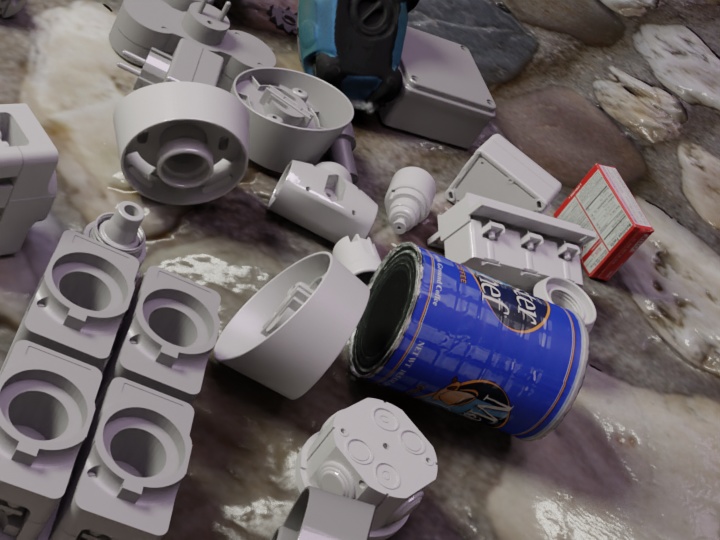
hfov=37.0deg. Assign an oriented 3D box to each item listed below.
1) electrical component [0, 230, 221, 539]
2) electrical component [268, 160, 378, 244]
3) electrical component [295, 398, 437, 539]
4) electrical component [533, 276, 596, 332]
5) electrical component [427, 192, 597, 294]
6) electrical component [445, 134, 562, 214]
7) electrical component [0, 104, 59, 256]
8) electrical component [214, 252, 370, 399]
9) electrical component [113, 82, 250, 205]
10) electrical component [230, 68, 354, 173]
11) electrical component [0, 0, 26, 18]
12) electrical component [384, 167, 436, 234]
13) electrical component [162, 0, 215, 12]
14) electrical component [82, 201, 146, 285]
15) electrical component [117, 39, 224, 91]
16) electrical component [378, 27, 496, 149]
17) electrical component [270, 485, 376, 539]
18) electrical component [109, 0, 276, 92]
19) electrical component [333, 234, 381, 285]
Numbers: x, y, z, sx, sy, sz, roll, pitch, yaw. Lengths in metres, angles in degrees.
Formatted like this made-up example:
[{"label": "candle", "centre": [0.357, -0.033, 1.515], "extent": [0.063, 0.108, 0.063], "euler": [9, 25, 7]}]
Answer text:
[{"label": "electrical component", "centre": [-0.147, 0.068, 0.605], "extent": [0.105, 0.060, 0.186], "euler": [24, 37, -16]}, {"label": "electrical component", "centre": [-0.027, -0.061, 0.864], "extent": [0.077, 0.043, 0.079], "euler": [27, 37, -12]}, {"label": "electrical component", "centre": [0.004, 0.124, 0.673], "extent": [0.080, 0.051, 0.080], "euler": [22, 38, -18]}, {"label": "electrical component", "centre": [0.157, 0.042, 0.885], "extent": [0.058, 0.057, 0.078], "euler": [44, 36, 11]}, {"label": "electrical component", "centre": [0.131, -0.015, 0.918], "extent": [0.121, 0.079, 0.063], "euler": [13, 60, -28]}, {"label": "electrical component", "centre": [0.139, -0.071, 0.996], "extent": [0.096, 0.061, 0.061], "euler": [39, 36, 5]}, {"label": "electrical component", "centre": [-0.224, -0.053, 0.655], "extent": [0.056, 0.089, 0.050], "euler": [-13, 57, -46]}, {"label": "electrical component", "centre": [-0.042, 0.034, 0.703], "extent": [0.064, 0.099, 0.099], "euler": [36, 35, -11]}, {"label": "electrical component", "centre": [-0.128, -0.095, 0.779], "extent": [0.099, 0.099, 0.064], "euler": [13, 48, -28]}, {"label": "electrical component", "centre": [-0.063, -0.129, 0.894], "extent": [0.099, 0.064, 0.099], "euler": [22, 38, -18]}, {"label": "electrical component", "centre": [-0.288, -0.226, 0.845], "extent": [0.040, 0.040, 0.046], "euler": [-11, 62, -46]}, {"label": "electrical component", "centre": [0.041, -0.056, 0.917], "extent": [0.040, 0.040, 0.078], "euler": [31, 36, -7]}, {"label": "electrical component", "centre": [-0.159, -0.235, 0.951], "extent": [0.055, 0.047, 0.055], "euler": [22, 38, -18]}, {"label": "electrical component", "centre": [-0.158, -0.017, 0.691], "extent": [0.048, 0.062, 0.048], "euler": [22, 38, -18]}, {"label": "electrical component", "centre": [-0.157, -0.153, 0.860], "extent": [0.077, 0.047, 0.065], "euler": [24, 37, -16]}, {"label": "electrical component", "centre": [0.066, -0.184, 1.070], "extent": [0.109, 0.056, 0.108], "euler": [12, 42, -30]}, {"label": "electrical component", "centre": [-0.022, 0.166, 0.568], "extent": [0.064, 0.099, 0.099], "euler": [24, 37, -5]}, {"label": "electrical component", "centre": [-0.134, -0.201, 0.910], "extent": [0.138, 0.073, 0.052], "euler": [17, 40, -24]}, {"label": "electrical component", "centre": [0.000, 0.000, 0.822], "extent": [0.040, 0.040, 0.046], "euler": [15, 34, -26]}]
